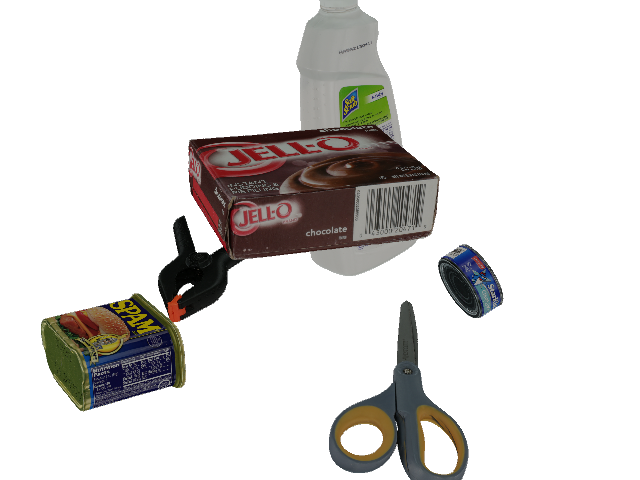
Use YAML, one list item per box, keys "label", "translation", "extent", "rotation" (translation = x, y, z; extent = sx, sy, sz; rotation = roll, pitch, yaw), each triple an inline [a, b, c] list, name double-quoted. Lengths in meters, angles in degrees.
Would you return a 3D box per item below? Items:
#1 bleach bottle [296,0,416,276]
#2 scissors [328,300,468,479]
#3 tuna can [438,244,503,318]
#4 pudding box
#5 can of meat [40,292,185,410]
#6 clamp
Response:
- label: "bleach bottle"
  translation: [0.029, -0.099, 0.919]
  extent: [0.102, 0.251, 0.068]
  rotation: [-28, 36, -36]
- label: "scissors"
  translation: [0.042, 0.098, 0.725]
  extent: [0.096, 0.016, 0.202]
  rotation: [-1, 30, -12]
- label: "tuna can"
  translation: [0.178, 0.049, 1.272]
  extent: [0.033, 0.086, 0.086]
  rotation: [-31, 8, -14]
- label: "pudding box"
  translation: [-0.006, -0.029, 0.566]
  extent: [0.113, 0.039, 0.090]
  rotation: [-5, 26, -19]
- label: "can of meat"
  translation: [-0.168, 0.089, 0.857]
  extent: [0.083, 0.057, 0.102]
  rotation: [-13, 24, -29]
- label: "clamp"
  translation: [-0.129, 0.030, 1.240]
  extent: [0.120, 0.039, 0.171]
  rotation: [-2, 40, 12]
